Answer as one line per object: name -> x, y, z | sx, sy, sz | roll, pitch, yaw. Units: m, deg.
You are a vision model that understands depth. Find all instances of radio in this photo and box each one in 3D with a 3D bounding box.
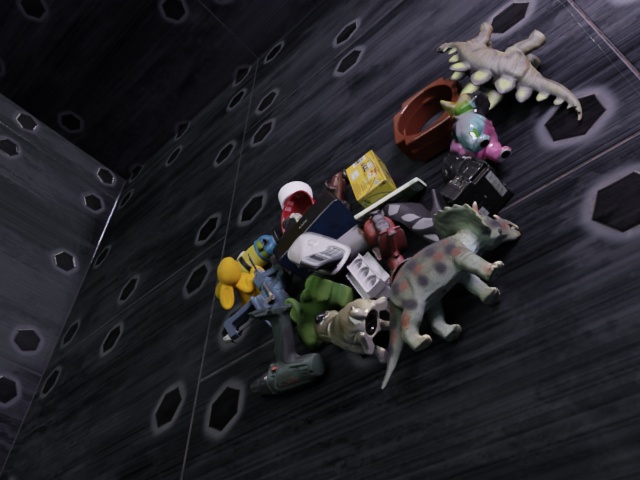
radio -> -0.003, -0.004, 1.436 | 0.229, 0.131, 0.073 | -47, 31, 7

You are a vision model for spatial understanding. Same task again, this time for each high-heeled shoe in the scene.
high-heeled shoe -> 0.216, -0.024, 1.259 | 0.249, 0.086, 0.145 | -29, 64, 57

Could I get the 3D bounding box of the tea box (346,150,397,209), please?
tea box -> 0.138, -0.156, 1.440 | 0.098, 0.068, 0.170 | -37, 34, 18

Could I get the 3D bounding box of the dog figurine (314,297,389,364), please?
dog figurine -> 0.045, 0.175, 1.132 | 0.191, 0.172, 0.121 | 4, 49, 34

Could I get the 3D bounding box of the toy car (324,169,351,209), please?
toy car -> 0.047, -0.135, 1.589 | 0.089, 0.053, 0.202 | -31, 37, 35

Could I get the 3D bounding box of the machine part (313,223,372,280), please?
machine part -> 0.057, 0.036, 1.366 | 0.243, 0.079, 0.079 | -37, 34, 20

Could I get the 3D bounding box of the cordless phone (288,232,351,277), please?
cordless phone -> -0.023, 0.041, 1.260 | 0.147, 0.184, 0.088 | 19, 102, 23

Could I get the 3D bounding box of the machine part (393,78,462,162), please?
machine part -> 0.298, -0.316, 1.419 | 0.201, 0.087, 0.201 | -32, 36, 31

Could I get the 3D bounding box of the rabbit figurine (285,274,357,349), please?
rabbit figurine -> -0.018, 0.171, 1.293 | 0.159, 0.121, 0.170 | 15, 84, 50

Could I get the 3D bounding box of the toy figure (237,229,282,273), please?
toy figure -> -0.187, 0.045, 1.674 | 0.180, 0.082, 0.089 | -36, 32, 19

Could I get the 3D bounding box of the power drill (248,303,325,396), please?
power drill -> -0.105, 0.259, 1.261 | 0.232, 0.086, 0.207 | -18, 80, 36

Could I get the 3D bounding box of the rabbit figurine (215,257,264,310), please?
rabbit figurine -> -0.238, 0.122, 1.573 | 0.162, 0.173, 0.122 | -46, 35, 0

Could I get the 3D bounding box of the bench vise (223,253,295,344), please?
bench vise -> -0.170, 0.179, 1.443 | 0.240, 0.128, 0.224 | -39, 59, -3

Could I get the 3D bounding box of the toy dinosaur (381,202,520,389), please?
toy dinosaur -> 0.214, 0.082, 1.027 | 0.405, 0.131, 0.192 | -41, 49, 4

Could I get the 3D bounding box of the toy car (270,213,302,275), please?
toy car -> -0.091, 0.019, 1.549 | 0.074, 0.056, 0.201 | 37, 110, 54

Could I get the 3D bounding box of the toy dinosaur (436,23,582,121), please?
toy dinosaur -> 0.438, -0.396, 1.268 | 0.198, 0.105, 0.472 | -44, 46, -10

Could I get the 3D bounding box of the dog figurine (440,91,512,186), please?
dog figurine -> 0.329, -0.232, 1.224 | 0.191, 0.108, 0.219 | -56, 32, 33

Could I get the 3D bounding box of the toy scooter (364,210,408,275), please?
toy scooter -> 0.149, -0.006, 1.212 | 0.075, 0.135, 0.184 | -21, 49, -5

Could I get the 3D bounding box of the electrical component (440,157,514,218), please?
electrical component -> 0.319, -0.088, 1.123 | 0.134, 0.114, 0.058 | -47, 29, 3
